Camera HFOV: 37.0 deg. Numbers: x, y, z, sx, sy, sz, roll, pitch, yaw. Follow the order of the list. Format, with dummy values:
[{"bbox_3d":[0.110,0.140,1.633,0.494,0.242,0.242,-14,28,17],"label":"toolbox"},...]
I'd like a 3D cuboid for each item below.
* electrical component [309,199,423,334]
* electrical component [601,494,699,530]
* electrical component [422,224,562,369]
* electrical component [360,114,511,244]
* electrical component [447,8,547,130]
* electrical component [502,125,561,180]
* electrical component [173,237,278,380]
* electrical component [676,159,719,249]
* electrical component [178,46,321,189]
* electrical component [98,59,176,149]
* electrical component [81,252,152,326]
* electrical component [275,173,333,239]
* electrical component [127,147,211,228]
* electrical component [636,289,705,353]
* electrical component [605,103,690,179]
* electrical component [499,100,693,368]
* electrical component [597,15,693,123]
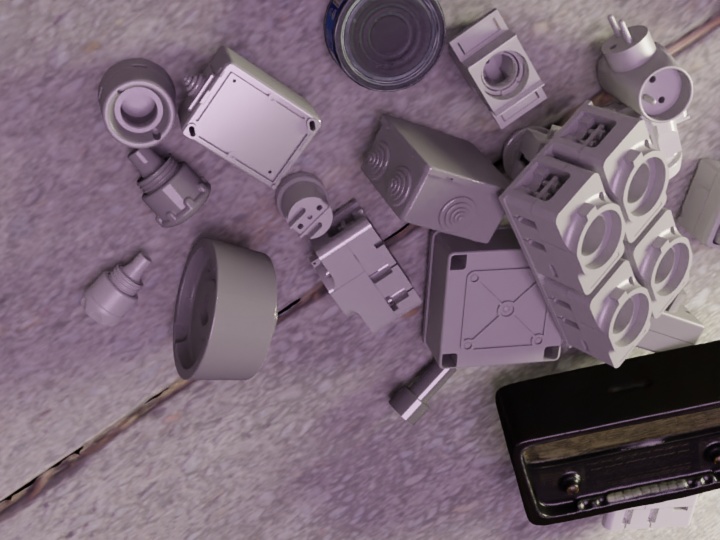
[{"bbox_3d":[0.000,0.000,0.853,0.056,0.050,0.089,-33,118,3],"label":"electrical component"},{"bbox_3d":[0.270,0.207,1.019,0.089,0.050,0.055,0,116,-14],"label":"electrical component"},{"bbox_3d":[0.112,0.020,0.887,0.109,0.056,0.108,-3,116,-12],"label":"electrical component"},{"bbox_3d":[0.057,-0.067,0.807,0.100,0.099,0.048,13,116,-32],"label":"electrical component"},{"bbox_3d":[0.098,-0.151,0.796,0.042,0.063,0.081,-34,119,3],"label":"electrical component"},{"bbox_3d":[0.140,-0.085,0.843,0.048,0.055,0.066,11,112,-18],"label":"electrical component"},{"bbox_3d":[-0.097,0.033,0.816,0.060,0.108,0.108,9,113,-24],"label":"electrical component"},{"bbox_3d":[0.329,-0.049,0.904,0.096,0.061,0.061,9,113,-17],"label":"electrical component"},{"bbox_3d":[-0.086,-0.114,0.770,0.096,0.061,0.061,31,105,-25],"label":"electrical component"},{"bbox_3d":[-0.157,-0.116,0.760,0.055,0.047,0.055,-5,116,-11],"label":"electrical component"},{"bbox_3d":[-0.183,0.012,0.823,0.035,0.035,0.061,39,99,-26],"label":"electrical component"},{"bbox_3d":[-0.042,-0.048,0.822,0.040,0.046,0.040,-5,116,-11],"label":"electrical component"},{"bbox_3d":[-0.144,-0.065,0.790,0.048,0.048,0.062,-38,111,6],"label":"electrical component"},{"bbox_3d":[0.257,0.027,0.931,0.083,0.047,0.075,17,110,-20],"label":"electrical component"},{"bbox_3d":[0.223,-0.102,0.855,0.078,0.058,0.057,-22,116,-2],"label":"electrical component"},{"bbox_3d":[0.188,-0.021,0.822,0.105,0.060,0.186,-47,135,-15],"label":"electrical component"},{"bbox_3d":[0.208,-0.158,0.812,0.044,0.077,0.079,-32,118,3],"label":"electrical component"}]
